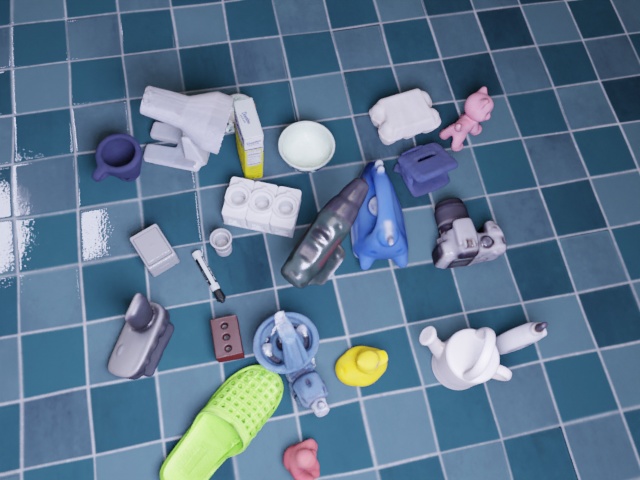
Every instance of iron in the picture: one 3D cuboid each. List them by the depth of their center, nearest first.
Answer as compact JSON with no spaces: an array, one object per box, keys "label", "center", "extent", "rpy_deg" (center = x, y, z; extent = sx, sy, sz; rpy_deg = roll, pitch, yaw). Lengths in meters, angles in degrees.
[{"label":"iron","center":[0.123,-0.075,1.175],"extent":[0.118,0.141,0.258],"rpy_deg":[-4,70,-5]}]

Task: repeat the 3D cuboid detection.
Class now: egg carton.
[{"label":"egg carton","center":[0.191,-0.279,1.294],"extent":[0.150,0.069,0.107],"rpy_deg":[-20,72,-11]}]

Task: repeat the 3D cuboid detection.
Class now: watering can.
[{"label":"watering can","center":[0.267,0.214,1.050],"extent":[0.173,0.194,0.101],"rpy_deg":[3,69,-2]}]

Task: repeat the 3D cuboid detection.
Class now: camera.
[{"label":"camera","center":[0.301,-0.022,1.189],"extent":[0.143,0.101,0.137],"rpy_deg":[-9,70,-7]}]

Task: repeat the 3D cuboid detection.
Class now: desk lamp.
[{"label":"desk lamp","center":[-0.272,-0.228,1.167],"extent":[0.203,0.213,0.118],"rpy_deg":[9,69,0]}]

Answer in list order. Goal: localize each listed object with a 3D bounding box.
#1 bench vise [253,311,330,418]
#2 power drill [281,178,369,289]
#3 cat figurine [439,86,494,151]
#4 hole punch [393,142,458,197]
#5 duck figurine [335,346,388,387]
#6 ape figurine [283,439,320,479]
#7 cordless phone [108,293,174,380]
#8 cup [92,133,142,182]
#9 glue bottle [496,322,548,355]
[{"label":"bench vise","center":[-0.034,0.204,1.019],"extent":[0.207,0.220,0.122],"rpy_deg":[42,73,11]},{"label":"power drill","center":[0.010,0.004,1.103],"extent":[0.075,0.208,0.230],"rpy_deg":[34,71,9]},{"label":"cat figurine","center":[0.337,-0.277,1.278],"extent":[0.067,0.118,0.128],"rpy_deg":[43,73,12]},{"label":"hole punch","center":[0.228,-0.162,1.242],"extent":[0.109,0.091,0.101],"rpy_deg":[-24,73,-12]},{"label":"duck figurine","center":[0.082,0.235,1.087],"extent":[0.104,0.086,0.077],"rpy_deg":[-15,71,-9]},{"label":"ape figurine","center":[-0.028,0.392,1.018],"extent":[0.076,0.092,0.078],"rpy_deg":[25,70,6]},{"label":"cordless phone","center":[-0.337,0.171,1.030],"extent":[0.094,0.185,0.148],"rpy_deg":[16,69,2]},{"label":"cup","center":[-0.418,-0.152,1.192],"extent":[0.091,0.095,0.118],"rpy_deg":[35,71,9]},{"label":"glue bottle","center":[0.391,0.179,1.082],"extent":[0.078,0.173,0.037],"rpy_deg":[-15,71,-9]}]
